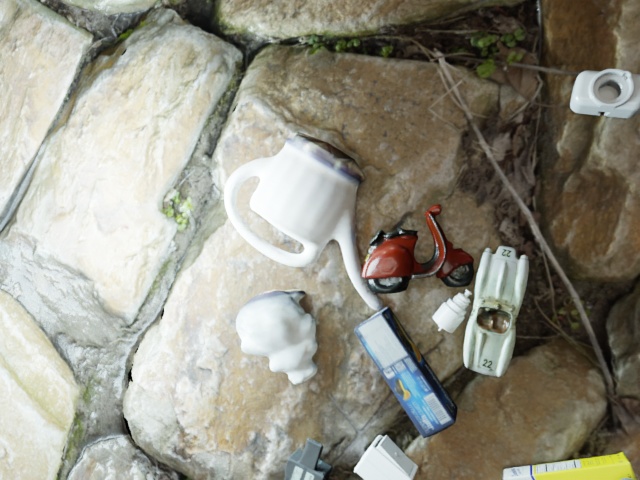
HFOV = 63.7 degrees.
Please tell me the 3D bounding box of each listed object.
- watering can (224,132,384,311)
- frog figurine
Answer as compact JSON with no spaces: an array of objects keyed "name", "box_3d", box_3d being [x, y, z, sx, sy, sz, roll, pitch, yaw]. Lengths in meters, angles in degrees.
[{"name":"watering can","box_3d":[0.003,-0.045,0.897,0.348,0.104,0.224,31,95,5]},{"name":"frog figurine","box_3d":[-0.071,0.172,0.893,0.137,0.121,0.162,-15,69,-1]}]
